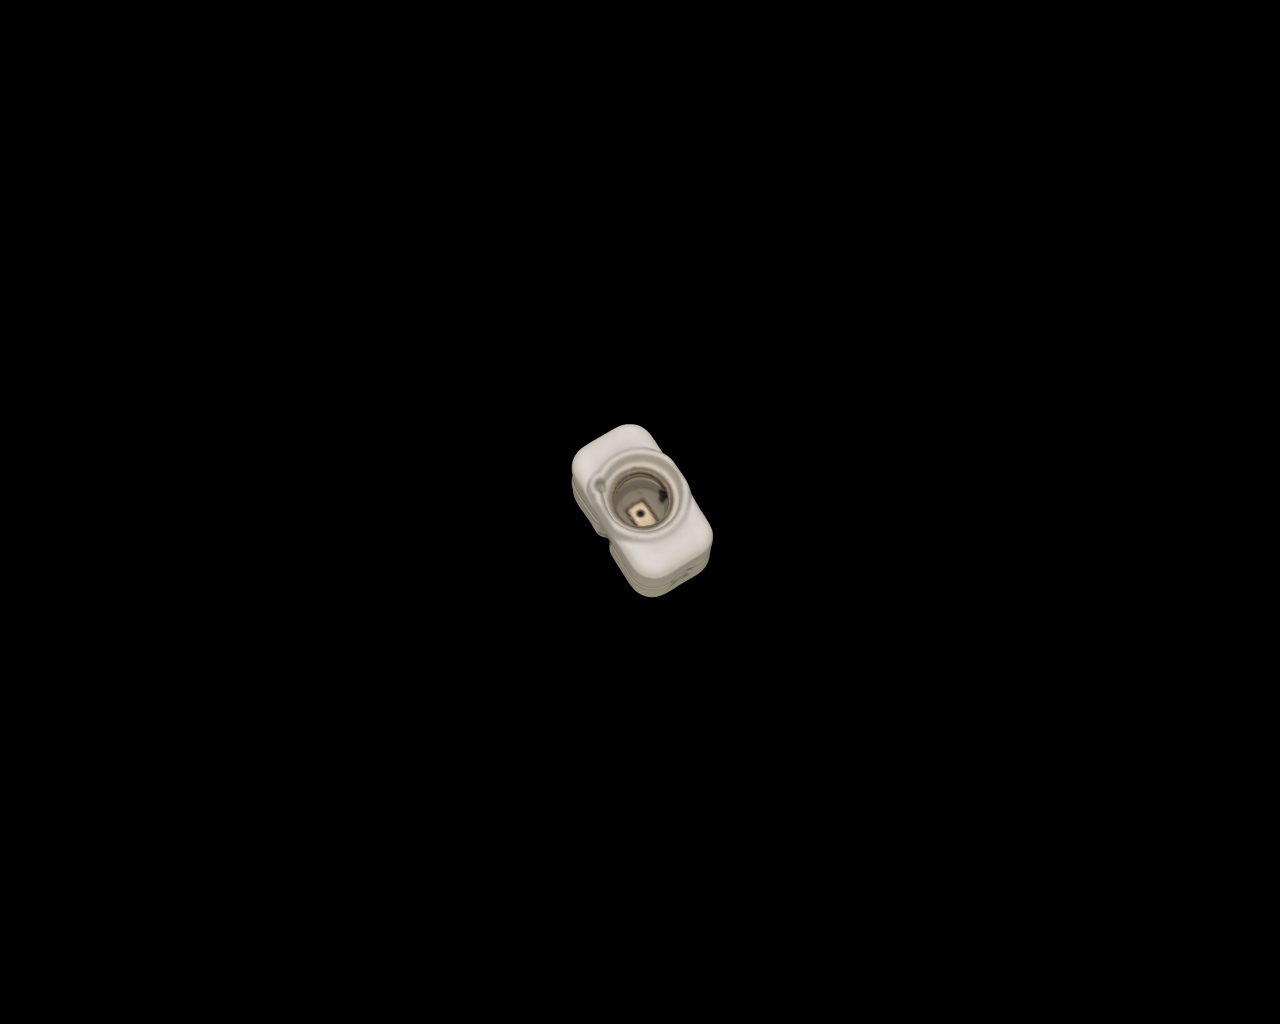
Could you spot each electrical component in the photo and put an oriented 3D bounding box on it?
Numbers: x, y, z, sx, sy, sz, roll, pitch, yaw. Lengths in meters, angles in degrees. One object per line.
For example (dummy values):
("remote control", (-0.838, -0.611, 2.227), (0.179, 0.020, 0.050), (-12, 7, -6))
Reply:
("electrical component", (0.001, -0.003, 0.650), (0.054, 0.095, 0.059), (-30, -15, -9))
